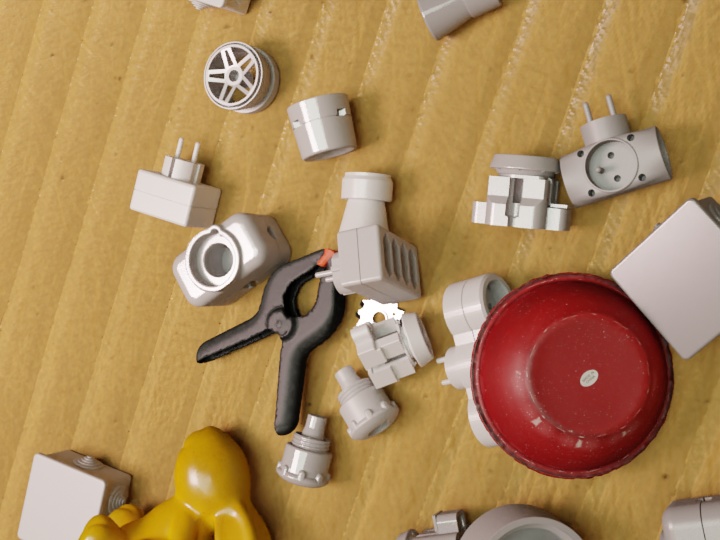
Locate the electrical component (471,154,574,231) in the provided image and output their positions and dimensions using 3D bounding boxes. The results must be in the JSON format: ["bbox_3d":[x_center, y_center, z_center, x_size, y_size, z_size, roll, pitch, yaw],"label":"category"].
[{"bbox_3d":[0.132,-0.063,0.867,0.078,0.058,0.057,7,95,24],"label":"electrical component"}]

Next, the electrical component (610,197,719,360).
[{"bbox_3d":[0.254,0.004,0.807,0.099,0.048,0.099,52,123,16],"label":"electrical component"}]

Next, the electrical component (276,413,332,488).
[{"bbox_3d":[-0.045,0.159,0.953,0.048,0.048,0.062,14,89,24],"label":"electrical component"}]

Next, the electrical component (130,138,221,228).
[{"bbox_3d":[-0.168,-0.084,1.006,0.066,0.047,0.076,18,97,23],"label":"electrical component"}]

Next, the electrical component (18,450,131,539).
[{"bbox_3d":[-0.278,0.230,1.053,0.100,0.048,0.099,16,96,23],"label":"electrical component"}]

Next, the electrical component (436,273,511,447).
[{"bbox_3d":[0.095,0.077,0.886,0.074,0.052,0.138,-18,83,38],"label":"electrical component"}]

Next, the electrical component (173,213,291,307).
[{"bbox_3d":[-0.119,-0.009,0.978,0.095,0.059,0.053,-34,76,20],"label":"electrical component"}]

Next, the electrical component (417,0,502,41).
[{"bbox_3d":[0.085,-0.225,0.898,0.065,0.044,0.044,-21,81,18],"label":"electrical component"}]

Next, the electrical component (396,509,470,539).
[{"bbox_3d":[0.063,0.242,0.896,0.057,0.058,0.078,-12,85,21],"label":"electrical component"}]

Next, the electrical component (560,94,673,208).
[{"bbox_3d":[0.196,-0.097,0.845,0.077,0.044,0.079,-17,83,23],"label":"electrical component"}]

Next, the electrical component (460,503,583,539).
[{"bbox_3d":[0.132,0.240,0.837,0.108,0.060,0.108,1,84,-9],"label":"electrical component"}]

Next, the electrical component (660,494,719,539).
[{"bbox_3d":[0.262,0.221,0.809,0.059,0.054,0.095,-13,84,24],"label":"electrical component"}]

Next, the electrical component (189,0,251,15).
[{"bbox_3d":[-0.137,-0.290,0.993,0.100,0.048,0.099,22,99,23],"label":"electrical component"}]

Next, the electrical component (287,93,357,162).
[{"bbox_3d":[-0.032,-0.124,0.943,0.055,0.055,0.047,-15,87,23],"label":"electrical component"}]

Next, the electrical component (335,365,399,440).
[{"bbox_3d":[0.001,0.112,0.932,0.048,0.048,0.062,-40,68,19],"label":"electrical component"}]

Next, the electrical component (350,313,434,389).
[{"bbox_3d":[0.030,0.065,0.913,0.055,0.066,0.048,-21,36,8],"label":"electrical component"}]

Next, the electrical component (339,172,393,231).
[{"bbox_3d":[0.005,-0.055,0.930,0.045,0.045,0.055,4,91,24],"label":"electrical component"}]

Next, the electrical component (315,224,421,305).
[{"bbox_3d":[0.000,0.000,0.907,0.076,0.083,0.047,-11,73,24],"label":"electrical component"}]
